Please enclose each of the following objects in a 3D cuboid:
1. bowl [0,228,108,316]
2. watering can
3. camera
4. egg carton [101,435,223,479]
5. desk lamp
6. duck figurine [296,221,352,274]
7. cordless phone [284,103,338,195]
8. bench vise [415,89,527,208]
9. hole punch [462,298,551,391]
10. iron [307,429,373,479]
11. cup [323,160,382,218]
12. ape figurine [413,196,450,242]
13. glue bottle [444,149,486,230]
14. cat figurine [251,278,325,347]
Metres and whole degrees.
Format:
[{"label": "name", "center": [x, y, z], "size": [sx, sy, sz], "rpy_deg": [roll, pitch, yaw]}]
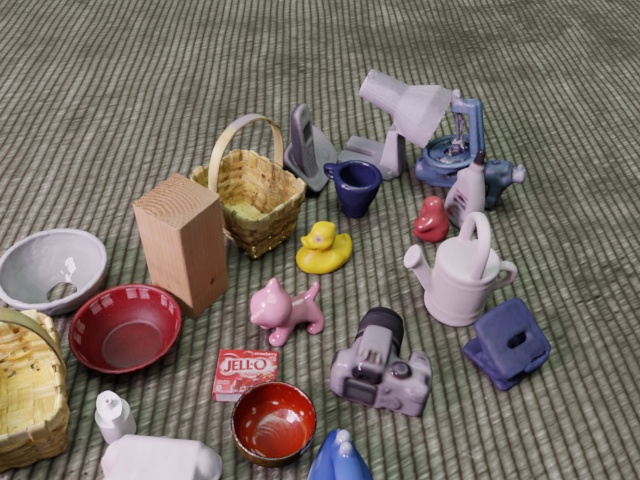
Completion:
[{"label": "bowl", "center": [-0.418, 0.062, 0.912], "size": [0.167, 0.075, 0.167], "rpy_deg": [2, 45, -2]}, {"label": "watering can", "center": [0.223, 0.042, 0.900], "size": [0.173, 0.194, 0.100], "rpy_deg": [-13, 48, -17]}, {"label": "camera", "center": [0.098, 0.165, 0.835], "size": [0.143, 0.101, 0.137], "rpy_deg": [14, 46, 9]}, {"label": "egg carton", "center": [-0.199, 0.298, 0.702], "size": [0.150, 0.069, 0.107], "rpy_deg": [5, 45, 0]}, {"label": "desk lamp", "center": [0.148, -0.228, 1.146], "size": [0.203, 0.214, 0.118], "rpy_deg": [18, 47, 13]}, {"label": "duck figurine", "center": [0.009, 0.004, 0.997], "size": [0.105, 0.086, 0.077], "rpy_deg": [-18, 49, -21]}, {"label": "cordless phone", "center": [-0.019, -0.197, 1.122], "size": [0.094, 0.185, 0.148], "rpy_deg": [15, 46, 10]}, {"label": "bench vise", "center": [0.300, -0.182, 1.108], "size": [0.207, 0.220, 0.121], "rpy_deg": [8, 45, 4]}, {"label": "hole punch", "center": [0.290, 0.155, 0.867], "size": [0.109, 0.091, 0.100], "rpy_deg": [-25, 52, -26]}, {"label": "iron", "center": [0.032, 0.312, 0.656], "size": [0.118, 0.141, 0.258], "rpy_deg": [-2, 46, -7]}, {"label": "cup", "center": [0.056, -0.095, 1.091], "size": [0.117, 0.095, 0.092], "rpy_deg": [23, 48, 17]}, {"label": "ape figurine", "center": [0.205, -0.044, 1.056], "size": [0.076, 0.092, 0.078], "rpy_deg": [37, 54, 28]}, {"label": "glue bottle", "center": [0.276, -0.096, 1.055], "size": [0.037, 0.173, 0.078], "rpy_deg": [-25, 52, -26]}, {"label": "cat figurine", "center": [-0.053, 0.101, 0.873], "size": [0.128, 0.118, 0.067], "rpy_deg": [-19, 50, -22]}]
